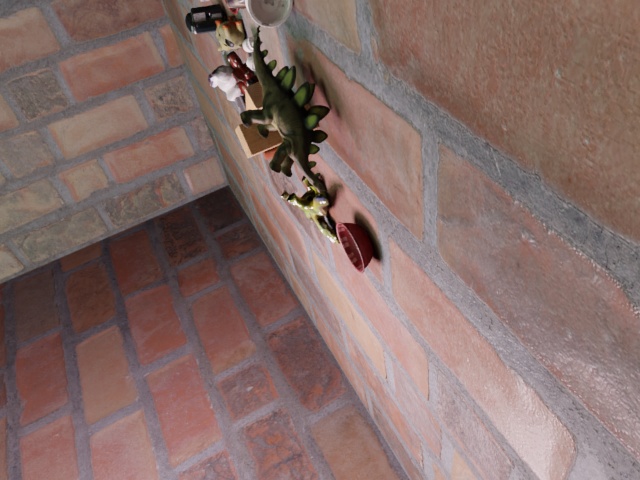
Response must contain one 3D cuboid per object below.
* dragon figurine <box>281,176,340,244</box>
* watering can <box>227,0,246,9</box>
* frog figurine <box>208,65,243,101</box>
[{"bbox_3d":[0.005,-0.085,1.693,0.239,0.122,0.415,51,176,-25],"label":"dragon figurine"},{"bbox_3d":[-0.238,-0.711,1.333,0.349,0.105,0.221,18,133,54],"label":"watering can"},{"bbox_3d":[-0.375,-0.652,2.157,0.159,0.125,0.135,28,155,-2],"label":"frog figurine"}]
